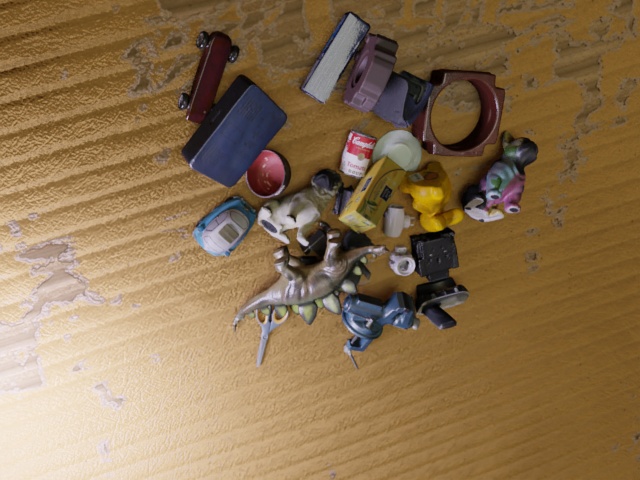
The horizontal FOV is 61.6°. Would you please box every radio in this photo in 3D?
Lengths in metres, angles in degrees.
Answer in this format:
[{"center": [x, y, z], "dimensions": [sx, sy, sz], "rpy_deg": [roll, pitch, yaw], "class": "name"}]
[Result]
[{"center": [-0.190, -0.238, 1.208], "dimensions": [0.229, 0.073, 0.131], "rpy_deg": [-49, 133, 9], "class": "radio"}]

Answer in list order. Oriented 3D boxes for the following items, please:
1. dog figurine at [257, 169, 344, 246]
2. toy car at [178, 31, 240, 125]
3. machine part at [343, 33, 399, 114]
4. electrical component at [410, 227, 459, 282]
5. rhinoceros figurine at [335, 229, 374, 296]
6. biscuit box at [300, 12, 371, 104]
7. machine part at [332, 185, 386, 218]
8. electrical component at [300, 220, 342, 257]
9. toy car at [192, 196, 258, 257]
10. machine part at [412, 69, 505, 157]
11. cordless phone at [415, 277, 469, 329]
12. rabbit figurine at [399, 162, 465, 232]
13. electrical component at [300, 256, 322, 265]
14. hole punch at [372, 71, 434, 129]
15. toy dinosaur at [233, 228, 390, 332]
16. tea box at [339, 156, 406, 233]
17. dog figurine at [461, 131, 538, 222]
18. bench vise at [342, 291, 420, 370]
[{"center": [-0.049, -0.096, 1.311], "dimensions": [0.190, 0.173, 0.121], "rpy_deg": [-56, 147, -27], "class": "dog figurine"}, {"center": [-0.248, -0.356, 1.182], "dimensions": [0.089, 0.053, 0.202], "rpy_deg": [10, 110, -37], "class": "toy car"}, {"center": [0.109, -0.370, 1.195], "dimensions": [0.056, 0.179, 0.179], "rpy_deg": [18, 105, -16], "class": "machine part"}, {"center": [0.309, 0.042, 1.445], "dimensions": [0.115, 0.058, 0.134], "rpy_deg": [-15, 111, -5], "class": "electrical component"}, {"center": [0.074, 0.067, 1.394], "dimensions": [0.112, 0.073, 0.190], "rpy_deg": [15, 106, -18], "class": "rhinoceros figurine"}, {"center": [0.034, -0.412, 1.219], "dimensions": [0.063, 0.059, 0.202], "rpy_deg": [30, 101, -19], "class": "biscuit box"}, {"center": [0.104, -0.093, 1.362], "dimensions": [0.139, 0.039, 0.084], "rpy_deg": [7, 103, -13], "class": "machine part"}, {"center": [-0.003, -0.003, 1.370], "dimensions": [0.102, 0.045, 0.078], "rpy_deg": [-46, 141, 9], "class": "electrical component"}, {"center": [-0.222, -0.023, 1.282], "dimensions": [0.161, 0.103, 0.109], "rpy_deg": [-41, 113, 6], "class": "toy car"}, {"center": [0.334, -0.308, 1.308], "dimensions": [0.201, 0.087, 0.200], "rpy_deg": [-1, 110, -13], "class": "machine part"}, {"center": [0.344, 0.177, 1.433], "dimensions": [0.147, 0.184, 0.088], "rpy_deg": [-13, 107, -7], "class": "cordless phone"}, {"center": [0.293, -0.089, 1.358], "dimensions": [0.122, 0.163, 0.173], "rpy_deg": [-23, 131, -16], "class": "rabbit figurine"}, {"center": [-0.032, 0.074, 1.401], "dimensions": [0.094, 0.021, 0.063], "rpy_deg": [2, 110, -14], "class": "electrical component"}, {"center": [0.190, -0.332, 1.250], "dimensions": [0.092, 0.142, 0.115], "rpy_deg": [-14, 131, -35], "class": "hole punch"}, {"center": [-0.043, 0.109, 1.327], "dimensions": [0.472, 0.105, 0.198], "rpy_deg": [-20, 109, 19], "class": "toy dinosaur"}, {"center": [0.125, -0.107, 1.290], "dimensions": [0.068, 0.098, 0.169], "rpy_deg": [36, 68, -12], "class": "tea box"}, {"center": [0.468, -0.169, 1.384], "dimensions": [0.108, 0.191, 0.219], "rpy_deg": [30, 67, -17], "class": "dog figurine"}, {"center": [0.144, 0.230, 1.450], "dimensions": [0.223, 0.129, 0.240], "rpy_deg": [10, 128, -25], "class": "bench vise"}]
